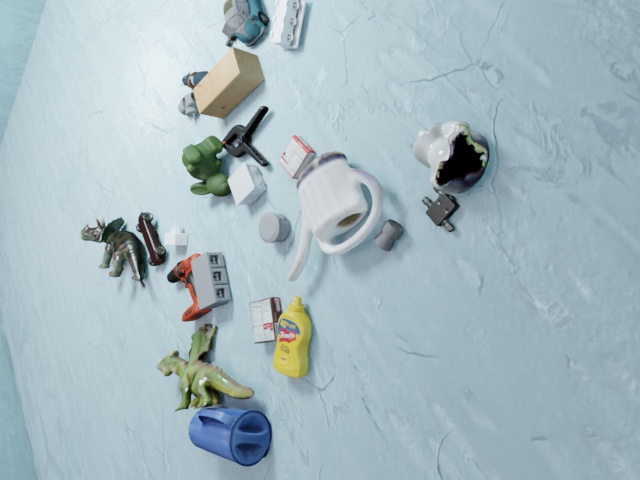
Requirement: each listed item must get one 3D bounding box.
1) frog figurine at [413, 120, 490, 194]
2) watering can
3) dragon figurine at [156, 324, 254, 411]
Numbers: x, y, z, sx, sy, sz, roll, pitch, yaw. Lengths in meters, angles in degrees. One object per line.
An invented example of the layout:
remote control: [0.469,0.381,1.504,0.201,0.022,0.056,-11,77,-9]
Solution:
frog figurine: [0.246,-0.161,0.993,0.161,0.123,0.136,-126,38,-74]
watering can: [0.004,-0.060,1.192,0.342,0.104,0.228,-37,63,36]
dragon figurine: [-0.339,0.366,1.507,0.406,0.121,0.247,-21,66,32]
